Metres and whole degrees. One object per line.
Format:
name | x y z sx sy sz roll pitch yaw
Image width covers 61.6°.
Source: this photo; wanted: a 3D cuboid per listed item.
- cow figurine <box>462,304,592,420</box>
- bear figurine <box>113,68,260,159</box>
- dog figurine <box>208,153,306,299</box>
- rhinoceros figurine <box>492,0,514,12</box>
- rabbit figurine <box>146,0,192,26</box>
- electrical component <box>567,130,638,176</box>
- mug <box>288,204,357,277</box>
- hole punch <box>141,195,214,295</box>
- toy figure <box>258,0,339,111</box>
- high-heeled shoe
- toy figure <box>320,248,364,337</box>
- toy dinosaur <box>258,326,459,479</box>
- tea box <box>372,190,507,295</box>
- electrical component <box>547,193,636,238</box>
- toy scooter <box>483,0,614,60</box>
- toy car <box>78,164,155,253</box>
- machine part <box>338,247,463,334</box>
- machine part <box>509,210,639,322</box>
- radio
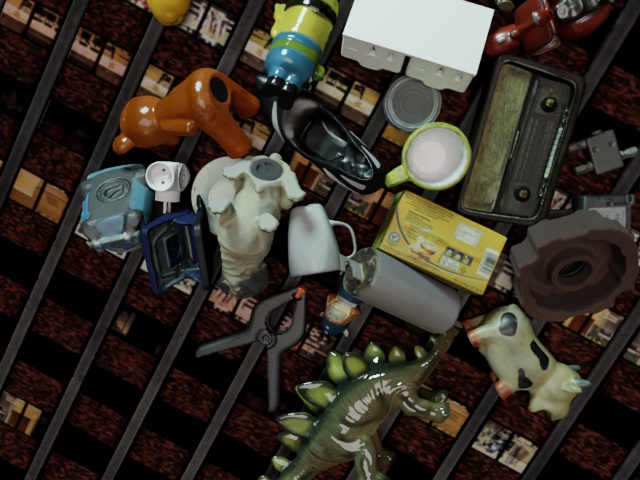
cow figurine | 0.320 0.187 0.823 0.127 0.085 0.195 -30 94 15
bear figurine | -0.207 -0.175 0.810 0.196 0.120 0.131 -18 142 32
dog figurine | -0.099 -0.019 0.825 0.121 0.172 0.190 29 143 12
rhinoceros figurine | 0.259 -0.376 0.740 0.191 0.073 0.112 6 54 17
rabbit figurine | -0.199 -0.396 0.769 0.162 0.122 0.173 46 118 0
electrical component | 0.418 -0.132 0.796 0.094 0.021 0.063 -18 96 8
mug | -0.002 -0.002 0.823 0.110 0.081 0.107 -11 88 12
hole punch | -0.210 0.014 0.817 0.092 0.116 0.142 -8 109 -1
toy figure | -0.026 -0.276 0.760 0.089 0.082 0.180 -1 63 43
high-heeled shoe | -0.008 -0.155 0.768 0.249 0.145 0.086 39 99 -3
toy figure | 0.045 0.086 0.844 0.064 0.057 0.154 40 103 44
toy dinosaur | 0.042 0.293 0.854 0.198 0.105 0.471 43 90 5
tea box | 0.175 0.005 0.800 0.170 0.068 0.098 26 86 -3
electrical component | 0.399 -0.033 0.800 0.119 0.048 0.074 1 98 3
toy scooter | 0.316 -0.299 0.724 0.184 0.135 0.075 -21 94 7
toy car | -0.302 -0.036 0.828 0.109 0.162 0.102 -15 141 -4
machine part | 0.123 0.076 0.792 0.243 0.079 0.079 26 101 -26
machine part | 0.361 0.038 0.772 0.179 0.056 0.179 0 127 0
radio | 0.284 -0.136 0.781 0.131 0.073 0.229 14 100 3
